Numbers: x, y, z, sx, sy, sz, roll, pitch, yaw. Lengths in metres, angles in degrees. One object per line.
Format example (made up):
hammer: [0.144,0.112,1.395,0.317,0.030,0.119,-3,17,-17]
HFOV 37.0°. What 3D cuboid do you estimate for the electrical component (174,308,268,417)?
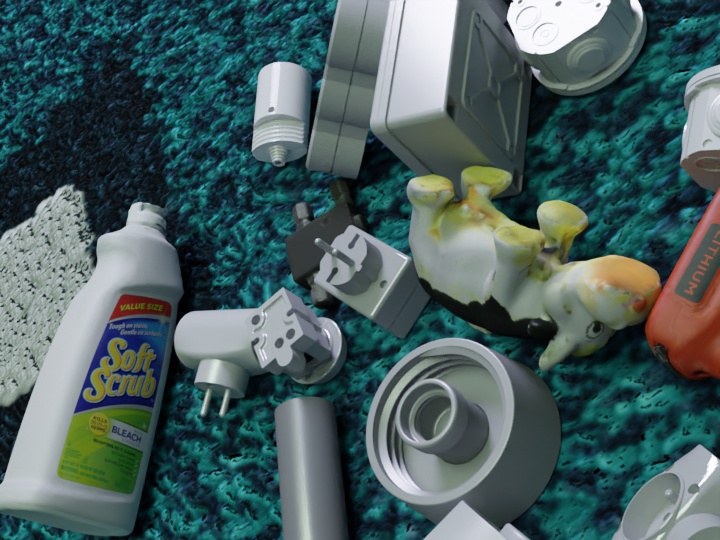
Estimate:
electrical component: [-0.095,0.066,0.765,0.077,0.044,0.079,-4,64,38]

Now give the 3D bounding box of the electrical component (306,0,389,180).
electrical component: [0.010,-0.122,0.751,0.052,0.074,0.138,-82,5,-48]

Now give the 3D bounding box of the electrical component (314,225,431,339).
electrical component: [0.000,0.000,0.703,0.066,0.077,0.047,31,87,45]

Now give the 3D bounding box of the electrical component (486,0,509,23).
electrical component: [0.044,-0.199,0.793,0.078,0.057,0.113,-48,46,7]

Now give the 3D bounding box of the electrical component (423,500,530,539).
electrical component: [0.071,0.165,0.538,0.064,0.099,0.099,-51,45,-5]

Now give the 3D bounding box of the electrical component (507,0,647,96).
electrical component: [0.140,-0.158,0.697,0.080,0.051,0.080,-19,56,30]

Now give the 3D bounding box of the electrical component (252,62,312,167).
electrical component: [-0.061,-0.117,0.842,0.043,0.043,0.081,-17,56,31]

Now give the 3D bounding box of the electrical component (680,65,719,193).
electrical component: [0.212,-0.074,0.571,0.080,0.080,0.051,2,72,40]

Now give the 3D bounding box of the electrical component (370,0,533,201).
electrical component: [0.063,-0.113,0.694,0.056,0.109,0.108,-8,62,33]

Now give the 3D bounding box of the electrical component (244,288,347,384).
electrical component: [-0.041,0.048,0.724,0.048,0.055,0.066,-40,47,15]

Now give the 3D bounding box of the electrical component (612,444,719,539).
electrical component: [0.159,0.130,0.506,0.077,0.044,0.079,-51,8,4]

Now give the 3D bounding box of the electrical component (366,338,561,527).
electrical component: [0.053,0.091,0.619,0.108,0.060,0.108,-19,55,30]
